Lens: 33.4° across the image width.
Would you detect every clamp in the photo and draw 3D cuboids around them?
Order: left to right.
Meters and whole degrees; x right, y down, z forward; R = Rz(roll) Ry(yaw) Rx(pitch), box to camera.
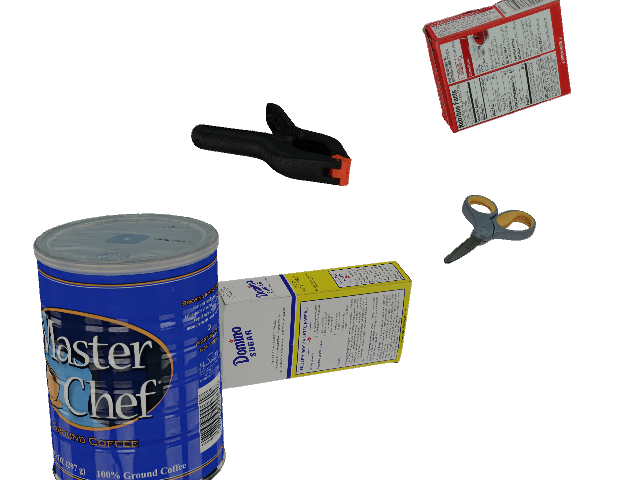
[{"bbox_3d":[-0.045,-0.094,1.071,0.120,0.039,0.172,-24,36,-31],"label":"clamp"}]

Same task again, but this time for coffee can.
[{"bbox_3d":[-0.108,0.064,0.618,0.103,0.140,0.103,-1,16,0],"label":"coffee can"}]

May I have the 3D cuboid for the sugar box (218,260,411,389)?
[{"bbox_3d":[-0.010,0.075,0.966,0.176,0.093,0.048,-4,29,-17],"label":"sugar box"}]

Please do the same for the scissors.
[{"bbox_3d":[0.169,-0.016,1.201,0.201,0.016,0.096,-13,39,-45],"label":"scissors"}]

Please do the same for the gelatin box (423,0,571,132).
[{"bbox_3d":[0.120,-0.122,0.722,0.089,0.073,0.030,-18,37,1],"label":"gelatin box"}]
